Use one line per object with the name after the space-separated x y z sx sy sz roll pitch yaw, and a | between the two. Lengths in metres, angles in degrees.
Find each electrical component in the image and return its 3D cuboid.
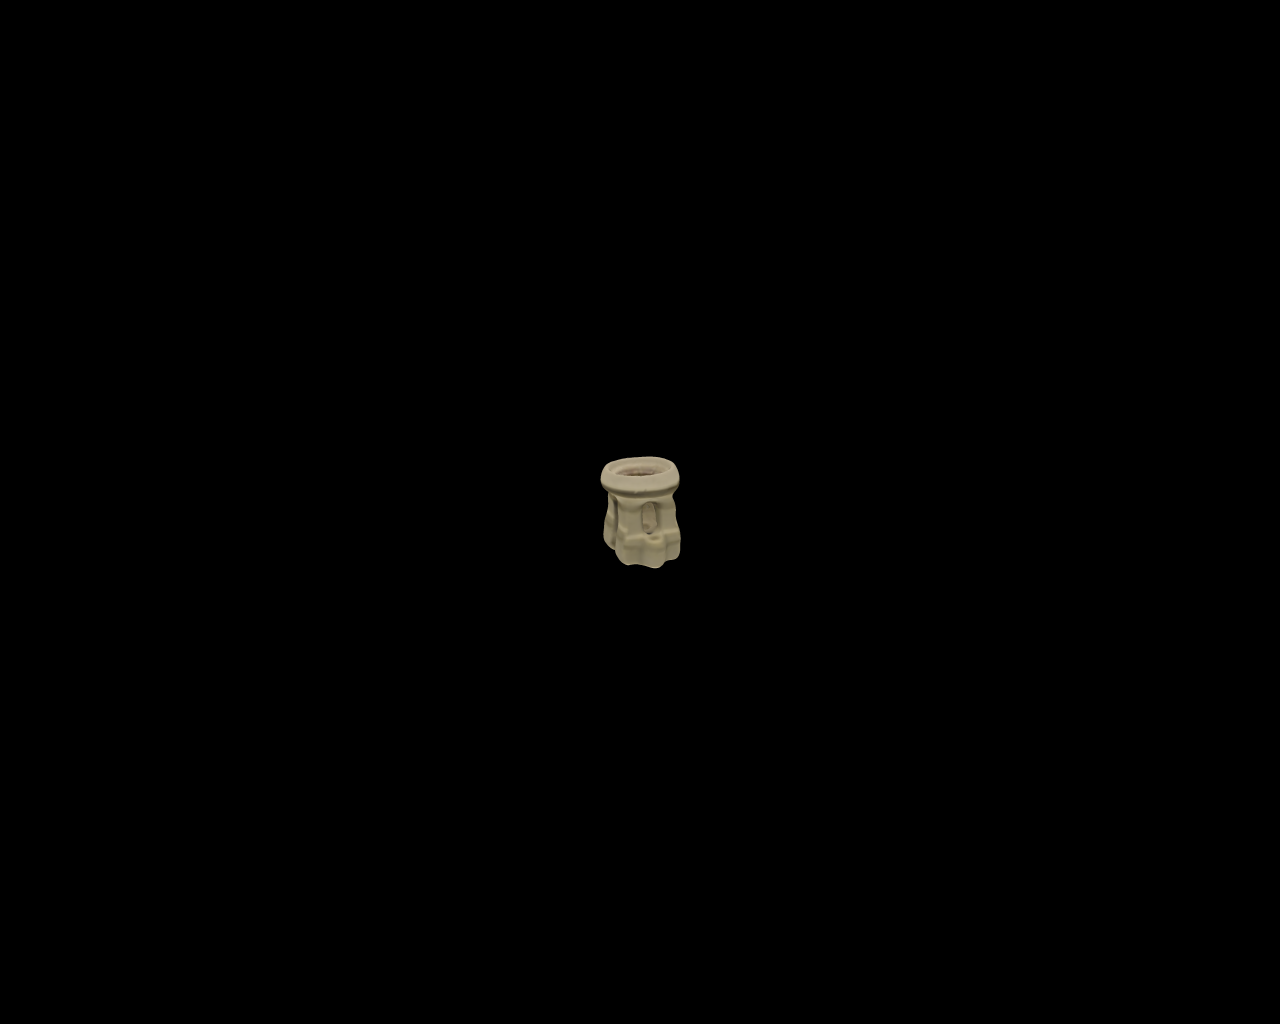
0.001 -0.003 0.650 0.048 0.055 0.066 -7 22 -18 | electrical component
